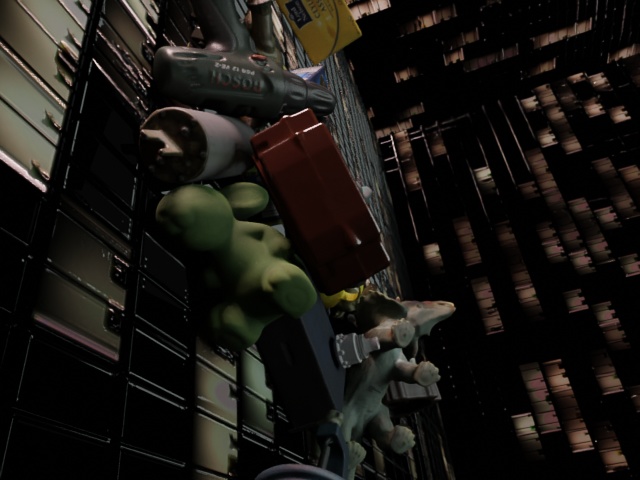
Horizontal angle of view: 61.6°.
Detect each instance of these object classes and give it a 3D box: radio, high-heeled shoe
[{"bbox_3d":[-0.033,0.125,0.740,0.131,0.073,0.229,-72,145,-69],"label":"radio"},{"bbox_3d":[0.100,0.169,1.068,0.249,0.145,0.086,-59,132,-70],"label":"high-heeled shoe"}]

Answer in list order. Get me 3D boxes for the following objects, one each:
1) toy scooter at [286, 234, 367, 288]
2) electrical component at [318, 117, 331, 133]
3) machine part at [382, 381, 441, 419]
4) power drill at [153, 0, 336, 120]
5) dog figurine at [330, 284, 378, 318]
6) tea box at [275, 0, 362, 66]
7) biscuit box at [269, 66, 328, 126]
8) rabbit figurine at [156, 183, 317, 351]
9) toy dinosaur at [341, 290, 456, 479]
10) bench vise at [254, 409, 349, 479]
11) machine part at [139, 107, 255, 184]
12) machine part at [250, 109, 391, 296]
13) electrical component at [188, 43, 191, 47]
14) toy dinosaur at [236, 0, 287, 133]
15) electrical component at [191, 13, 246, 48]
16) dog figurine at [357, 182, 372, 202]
[{"bbox_3d":[-0.002,-0.002,0.804,0.075,0.184,0.135,-14,100,-39],"label":"toy scooter"},{"bbox_3d":[-0.023,-0.138,0.920,0.134,0.058,0.115,81,29,-74],"label":"electrical component"},{"bbox_3d":[0.128,0.284,0.980,0.179,0.179,0.056,53,23,-57],"label":"machine part"},{"bbox_3d":[-0.092,-0.248,0.655,0.086,0.232,0.207,-2,-84,59],"label":"power drill"},{"bbox_3d":[0.010,0.050,0.999,0.190,0.121,0.172,22,75,-42],"label":"dog figurine"},{"bbox_3d":[-0.015,-0.386,0.876,0.169,0.098,0.068,54,10,-24],"label":"tea box"},{"bbox_3d":[-0.030,-0.220,0.818,0.203,0.059,0.062,-68,153,-63],"label":"biscuit box"},{"bbox_3d":[-0.090,0.000,0.564,0.170,0.121,0.159,49,25,-26],"label":"rabbit figurine"},{"bbox_3d":[0.070,0.235,0.839,0.131,0.405,0.192,37,-14,-14],"label":"toy dinosaur"},{"bbox_3d":[0.001,0.294,0.565,0.241,0.129,0.223,-70,141,-56],"label":"bench vise"},{"bbox_3d":[-0.128,-0.104,0.604,0.243,0.079,0.079,-39,112,-77],"label":"machine part"},{"bbox_3d":[-0.004,-0.036,0.638,0.201,0.087,0.201,61,-4,5],"label":"machine part"},{"bbox_3d":[-0.134,-0.242,0.714,0.045,0.102,0.078,51,16,-51],"label":"electrical component"},{"bbox_3d":[-0.107,-0.291,0.878,0.198,0.105,0.471,67,22,-58],"label":"toy dinosaur"},{"bbox_3d":[-0.153,-0.300,0.766,0.063,0.094,0.021,-63,156,-12],"label":"electrical component"},{"bbox_3d":[0.008,-0.100,1.097,0.219,0.109,0.191,38,56,-48],"label":"dog figurine"}]
